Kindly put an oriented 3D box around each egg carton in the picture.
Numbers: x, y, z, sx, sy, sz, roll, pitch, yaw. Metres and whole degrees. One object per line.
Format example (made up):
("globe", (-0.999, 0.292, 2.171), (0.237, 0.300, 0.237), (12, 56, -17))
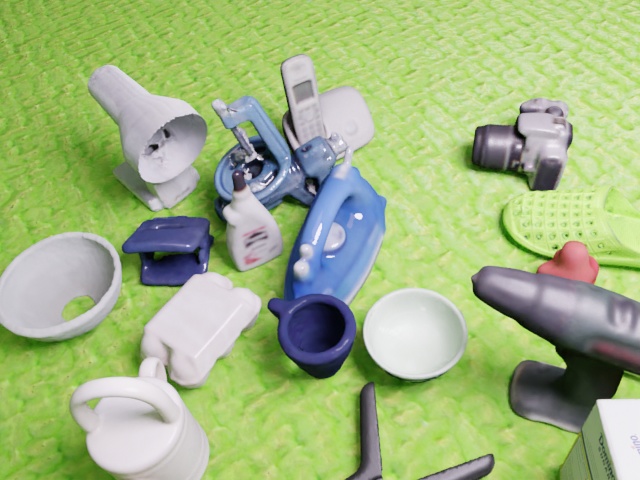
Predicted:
("egg carton", (-0.151, 0.111, 0.729), (0.107, 0.069, 0.150), (25, 58, 24))

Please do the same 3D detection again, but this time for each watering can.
("watering can", (-0.182, 0.199, 0.582), (0.101, 0.194, 0.172), (-22, 52, -11))

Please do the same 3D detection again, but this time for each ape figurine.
("ape figurine", (0.317, 0.036, 0.724), (0.077, 0.092, 0.076), (5, 52, 10))

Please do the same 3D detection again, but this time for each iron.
("iron", (0.007, 0.003, 0.753), (0.118, 0.142, 0.258), (13, 54, 16))

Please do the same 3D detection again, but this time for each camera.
("camera", (0.306, -0.158, 0.875), (0.136, 0.101, 0.143), (7, 53, 12))

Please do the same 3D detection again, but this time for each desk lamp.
("desk lamp", (-0.256, -0.144, 0.853), (0.202, 0.214, 0.118), (35, 63, 29))

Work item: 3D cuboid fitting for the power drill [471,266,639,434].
("power drill", (0.260, 0.118, 0.589), (0.229, 0.209, 0.076), (12, 54, 16))

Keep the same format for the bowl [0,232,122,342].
("bowl", (-0.342, 0.074, 0.777), (0.167, 0.075, 0.167), (-3, 51, 4))

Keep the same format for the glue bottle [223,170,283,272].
("glue bottle", (-0.097, -0.029, 0.769), (0.078, 0.173, 0.037), (-28, 54, -16))

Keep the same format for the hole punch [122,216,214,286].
("hole punch", (-0.213, 0.002, 0.810), (0.108, 0.091, 0.101), (-2, 51, 5))

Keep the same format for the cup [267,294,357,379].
("cup", (-0.012, 0.120, 0.691), (0.117, 0.095, 0.092), (26, 59, 24))

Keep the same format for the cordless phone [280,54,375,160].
("cordless phone", (0.008, -0.215, 0.900), (0.148, 0.185, 0.094), (-29, 54, -16))

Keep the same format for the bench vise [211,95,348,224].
("bench vise", (-0.070, -0.133, 0.820), (0.208, 0.220, 0.121), (-35, 56, -20))
